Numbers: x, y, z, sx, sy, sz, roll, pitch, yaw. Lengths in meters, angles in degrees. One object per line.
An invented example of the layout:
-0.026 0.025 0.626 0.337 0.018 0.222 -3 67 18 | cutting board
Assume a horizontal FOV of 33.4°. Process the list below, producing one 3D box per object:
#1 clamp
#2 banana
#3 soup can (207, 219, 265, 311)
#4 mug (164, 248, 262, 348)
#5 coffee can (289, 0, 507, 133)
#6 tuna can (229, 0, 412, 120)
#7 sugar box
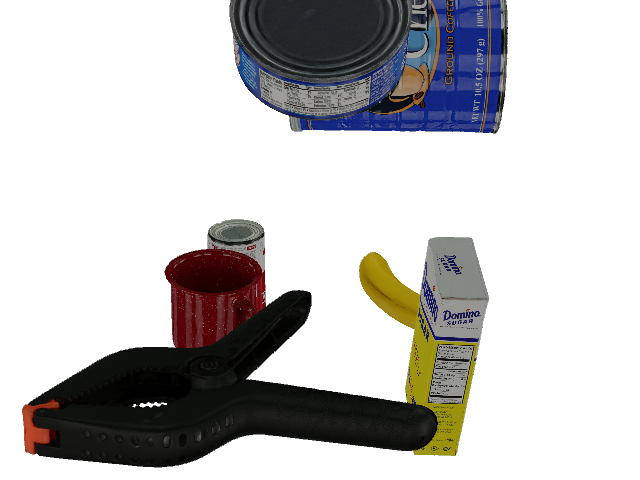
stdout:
-0.061 0.080 0.599 0.209 0.036 0.165 -6 25 -19 | clamp
0.088 0.059 1.172 0.069 0.037 0.198 4 20 -36 | banana
-0.099 0.034 1.262 0.068 0.102 0.068 0 25 0 | soup can
-0.095 0.069 1.030 0.093 0.081 0.117 -22 36 -40 | mug
0.050 -0.125 0.725 0.140 0.103 0.103 1 0 3 | coffee can
0.000 -0.100 0.511 0.086 0.086 0.034 0 -31 0 | tuna can
0.106 0.093 0.931 0.048 0.176 0.093 1 33 -3 | sugar box
